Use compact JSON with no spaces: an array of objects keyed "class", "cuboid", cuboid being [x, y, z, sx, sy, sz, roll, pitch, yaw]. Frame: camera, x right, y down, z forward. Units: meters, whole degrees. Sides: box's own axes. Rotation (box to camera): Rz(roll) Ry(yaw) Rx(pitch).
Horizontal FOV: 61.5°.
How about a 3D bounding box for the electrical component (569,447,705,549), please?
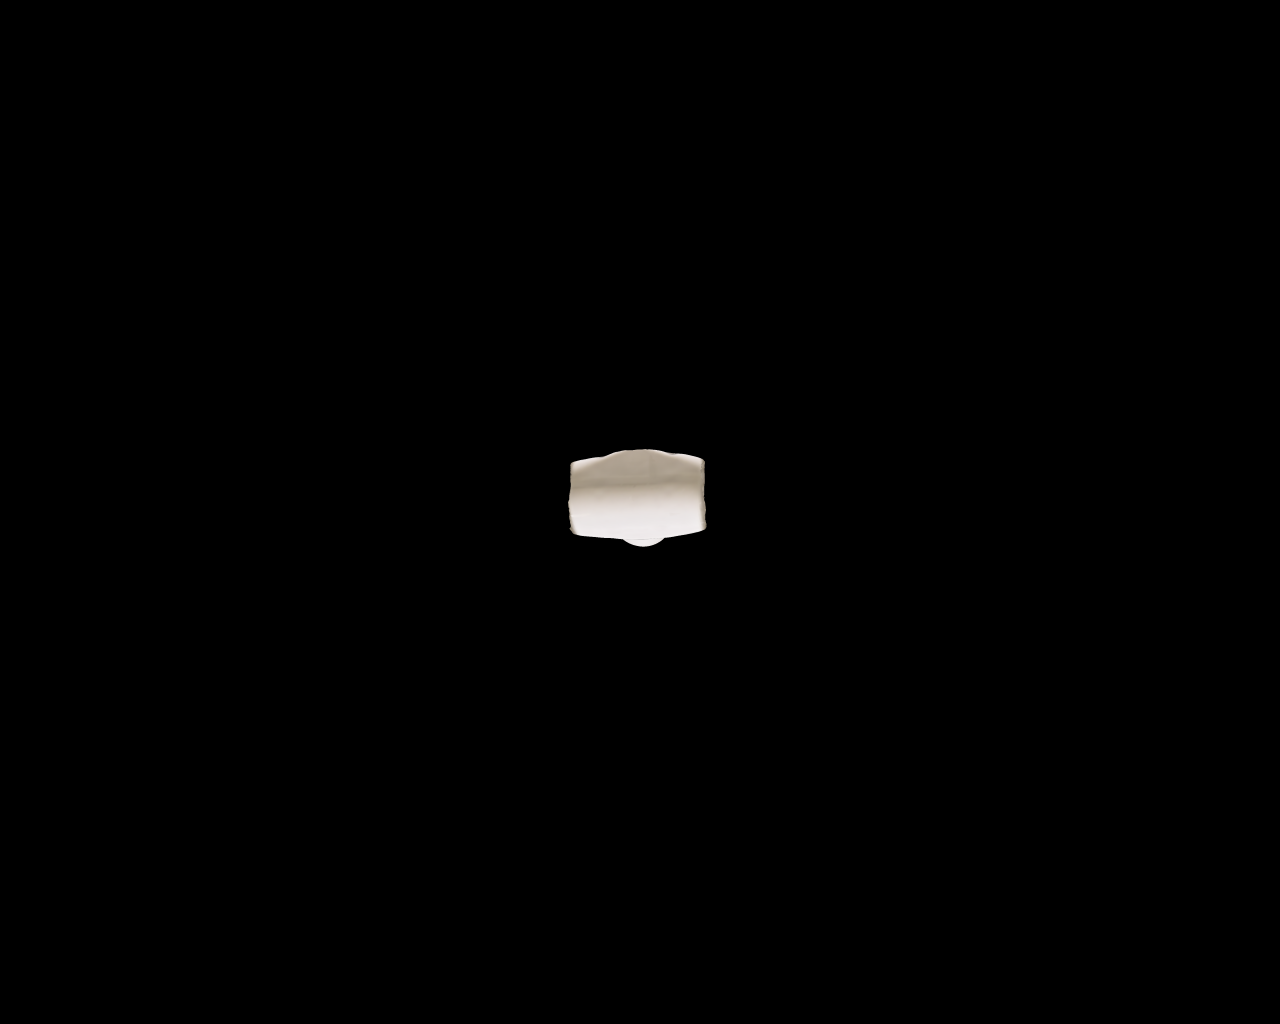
[{"class":"electrical component","cuboid":[0.001,-0.003,0.650,0.077,0.044,0.079,-2,-23,5]}]
